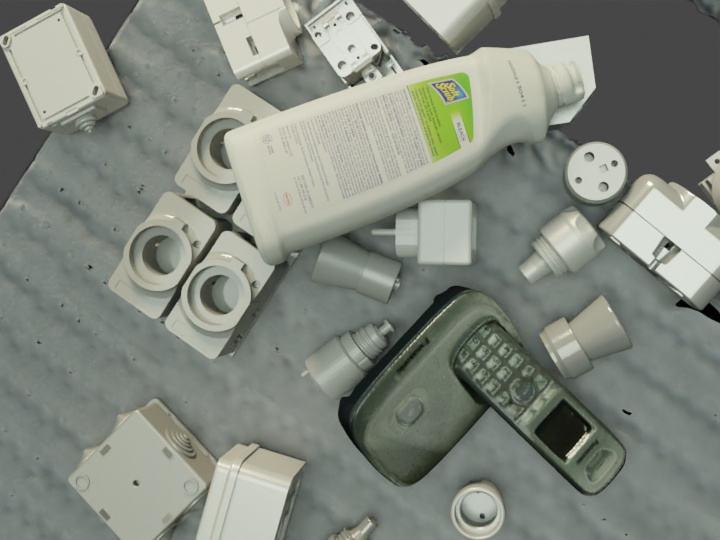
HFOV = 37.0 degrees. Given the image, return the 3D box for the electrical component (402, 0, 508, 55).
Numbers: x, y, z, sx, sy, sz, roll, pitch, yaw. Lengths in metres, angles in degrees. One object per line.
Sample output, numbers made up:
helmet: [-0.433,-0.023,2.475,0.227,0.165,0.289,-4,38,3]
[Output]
electrical component: [0.052,-0.222,0.798,0.057,0.078,0.113,-45,84,10]

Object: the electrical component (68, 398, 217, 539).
electrical component: [-0.170,0.165,0.854,0.099,0.048,0.099,-45,84,7]

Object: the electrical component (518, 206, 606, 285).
electrical component: [0.148,-0.014,0.802,0.062,0.043,0.043,-39,85,9]

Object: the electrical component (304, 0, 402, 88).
electrical component: [-0.005,-0.168,0.815,0.042,0.064,0.081,-36,85,7]

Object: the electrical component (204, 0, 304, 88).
electrical component: [-0.081,-0.197,0.834,0.056,0.050,0.089,-23,87,9]

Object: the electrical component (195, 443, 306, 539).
electrical component: [-0.088,0.197,0.827,0.057,0.078,0.113,16,93,6]

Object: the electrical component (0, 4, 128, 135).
electrical component: [-0.230,-0.151,0.854,0.062,0.061,0.096,-26,87,9]

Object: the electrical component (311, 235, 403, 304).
electrical component: [0.000,0.000,0.829,0.065,0.044,0.044,21,94,4]

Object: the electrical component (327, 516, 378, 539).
electrical component: [-0.010,0.217,0.836,0.035,0.035,0.061,41,94,7]

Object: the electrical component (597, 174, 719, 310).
electrical component: [0.229,-0.024,0.783,0.095,0.054,0.059,41,97,7]

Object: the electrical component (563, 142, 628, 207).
electrical component: [0.173,-0.070,0.791,0.045,0.055,0.045,0,91,9]

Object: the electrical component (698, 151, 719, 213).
electrical component: [0.276,-0.057,0.774,0.048,0.055,0.066,-37,85,8]

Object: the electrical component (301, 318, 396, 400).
electrical component: [-0.006,0.066,0.830,0.078,0.040,0.040,-39,85,7]

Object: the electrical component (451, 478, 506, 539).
electrical component: [0.090,0.179,0.813,0.040,0.046,0.040,0,91,9]

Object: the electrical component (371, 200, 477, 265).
electrical component: [0.047,-0.028,0.807,0.077,0.066,0.047,1,91,9]

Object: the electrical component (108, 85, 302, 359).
electrical component: [-0.099,-0.037,0.834,0.105,0.060,0.186,34,96,7]

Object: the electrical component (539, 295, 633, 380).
electrical component: [0.167,0.051,0.799,0.055,0.045,0.045,-30,86,9]
